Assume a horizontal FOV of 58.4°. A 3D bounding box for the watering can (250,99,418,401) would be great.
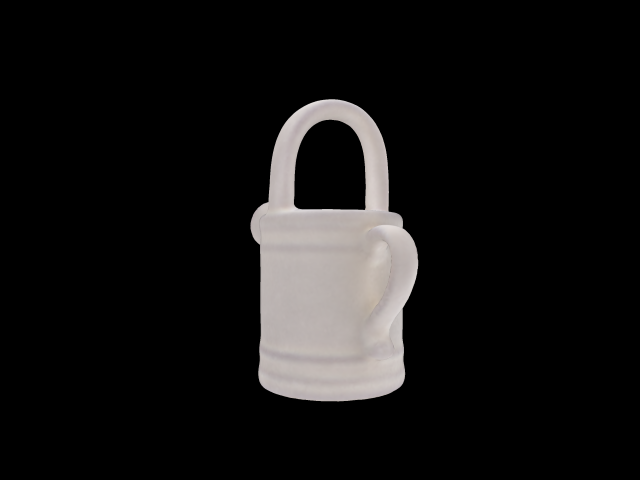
[{"bbox_3d":[0.002,0.001,0.399,0.172,0.194,0.101,0,0,36],"label":"watering can"}]
